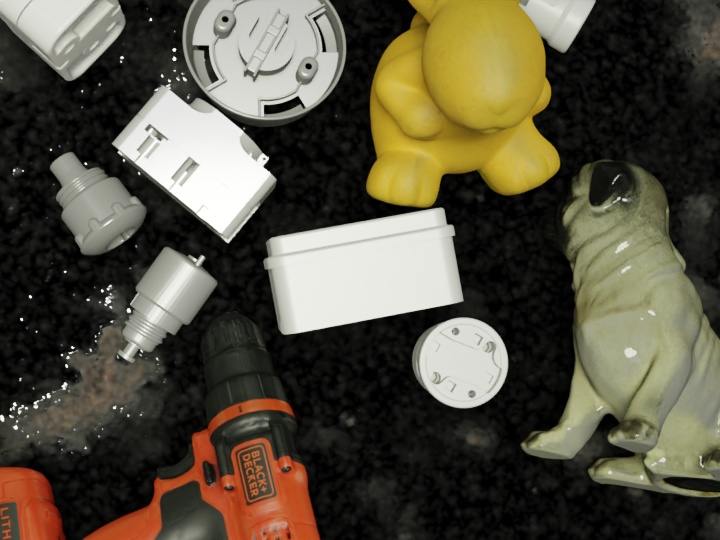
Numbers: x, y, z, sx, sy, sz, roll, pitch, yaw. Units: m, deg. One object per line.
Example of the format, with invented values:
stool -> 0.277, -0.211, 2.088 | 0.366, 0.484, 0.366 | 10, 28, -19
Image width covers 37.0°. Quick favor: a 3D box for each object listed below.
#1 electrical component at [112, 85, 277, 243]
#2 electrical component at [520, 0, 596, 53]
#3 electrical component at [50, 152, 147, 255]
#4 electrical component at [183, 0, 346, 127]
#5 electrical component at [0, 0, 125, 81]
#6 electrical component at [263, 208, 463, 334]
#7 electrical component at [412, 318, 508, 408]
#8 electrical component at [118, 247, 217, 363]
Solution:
electrical component -> -0.099, -0.068, 0.668 | 0.089, 0.050, 0.055 | 40, 84, -3
electrical component -> 0.124, -0.171, 0.705 | 0.046, 0.040, 0.040 | 30, 84, 2
electrical component -> -0.166, -0.043, 0.663 | 0.048, 0.048, 0.062 | -37, 85, -7
electrical component -> -0.059, -0.137, 0.669 | 0.099, 0.064, 0.099 | 0, 87, -6
electrical component -> -0.183, -0.158, 0.640 | 0.059, 0.095, 0.053 | 42, 84, -3
electrical component -> 0.000, 0.000, 0.662 | 0.113, 0.078, 0.057 | -10, 91, -7
electrical component -> 0.061, 0.058, 0.682 | 0.055, 0.047, 0.055 | 0, 87, -6
electrical component -> -0.122, 0.022, 0.666 | 0.040, 0.040, 0.078 | 35, 84, -4
